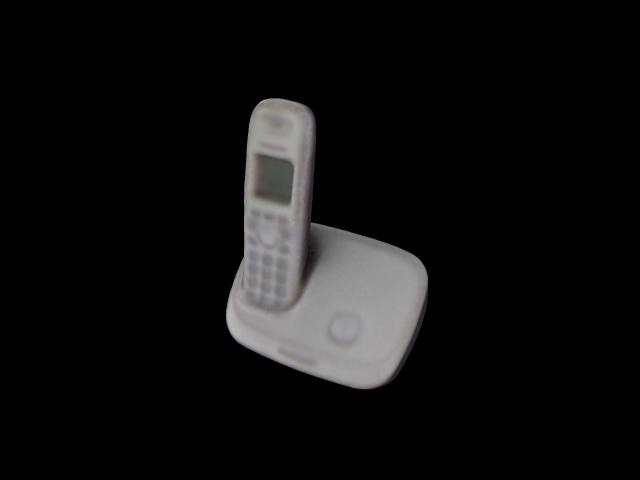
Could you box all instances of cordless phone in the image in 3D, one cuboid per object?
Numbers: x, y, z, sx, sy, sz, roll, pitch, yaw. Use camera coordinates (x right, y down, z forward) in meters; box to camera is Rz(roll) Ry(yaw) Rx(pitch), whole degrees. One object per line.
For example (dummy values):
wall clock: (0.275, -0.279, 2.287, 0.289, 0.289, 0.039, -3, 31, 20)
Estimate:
cordless phone: (0.004, 0.001, 0.400, 0.147, 0.185, 0.094, 14, 32, 24)
